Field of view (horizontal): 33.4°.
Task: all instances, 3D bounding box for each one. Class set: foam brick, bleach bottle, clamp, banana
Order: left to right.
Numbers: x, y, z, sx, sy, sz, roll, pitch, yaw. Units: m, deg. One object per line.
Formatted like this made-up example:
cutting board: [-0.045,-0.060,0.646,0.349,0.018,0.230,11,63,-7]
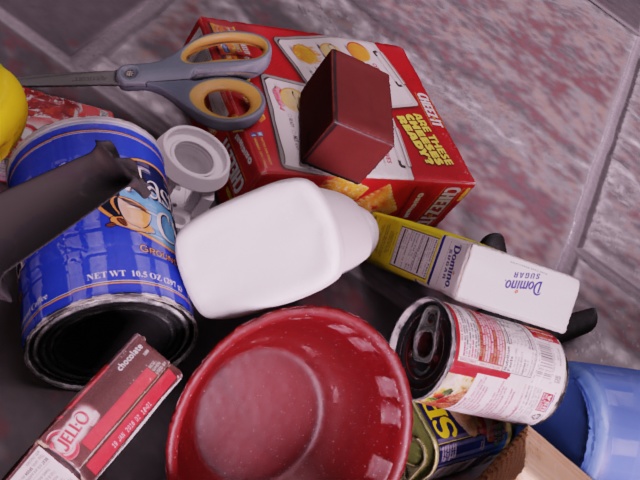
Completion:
banana: [-0.236,-0.058,0.656,0.070,0.037,0.197,21,38,9]
bleach bottle: [-0.005,0.001,0.723,0.250,0.103,0.068,-11,81,-74]
foam brick: [0.019,-0.092,0.797,0.051,0.053,0.078,18,49,-23]
clamp: [0.167,0.078,0.862,0.120,0.039,0.171,28,47,-3]

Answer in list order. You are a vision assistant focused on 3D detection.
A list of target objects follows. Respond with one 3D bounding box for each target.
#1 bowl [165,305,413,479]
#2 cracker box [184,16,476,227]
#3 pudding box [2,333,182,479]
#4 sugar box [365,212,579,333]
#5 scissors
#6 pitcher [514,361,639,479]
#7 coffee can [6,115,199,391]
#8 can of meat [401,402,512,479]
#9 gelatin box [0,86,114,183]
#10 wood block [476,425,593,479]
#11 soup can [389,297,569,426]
bowl: [-0.025,0.114,0.641,0.161,0.162,0.055,9,3,-29]
cracker box: [0.002,-0.092,0.881,0.213,0.072,0.164,1,53,-36]
pudding box: [-0.130,0.111,0.562,0.039,0.114,0.089,41,40,-1]
sugar box: [0.104,0.020,0.788,0.093,0.048,0.176,18,0,-22]
scissors: [-0.128,-0.106,0.784,0.201,0.016,0.096,-16,61,-11]
pitcher: [0.276,0.162,0.783,0.242,0.149,0.145,13,46,-21]
coffee can: [-0.137,0.008,0.663,0.102,0.103,0.140,7,49,-30]
can of meat: [0.074,0.117,0.747,0.083,0.058,0.102,-4,55,-41]
gelatin box: [-0.191,-0.069,0.753,0.089,0.030,0.073,15,45,-24]
wood block: [0.179,0.227,0.669,0.206,0.091,0.090,41,15,4]
soup can: [0.104,0.082,0.703,0.102,0.069,0.068,17,44,-29]
